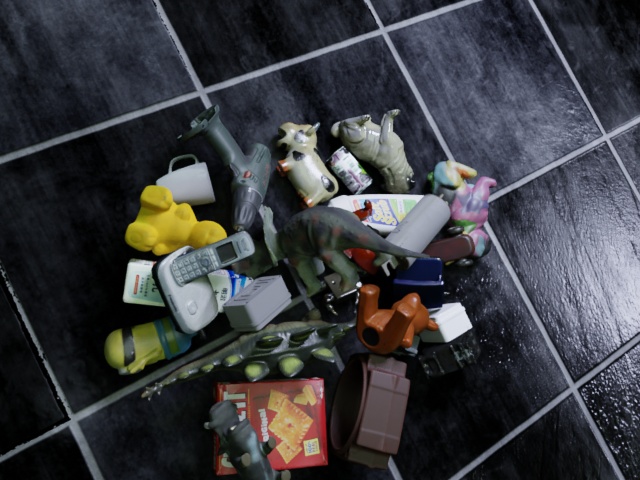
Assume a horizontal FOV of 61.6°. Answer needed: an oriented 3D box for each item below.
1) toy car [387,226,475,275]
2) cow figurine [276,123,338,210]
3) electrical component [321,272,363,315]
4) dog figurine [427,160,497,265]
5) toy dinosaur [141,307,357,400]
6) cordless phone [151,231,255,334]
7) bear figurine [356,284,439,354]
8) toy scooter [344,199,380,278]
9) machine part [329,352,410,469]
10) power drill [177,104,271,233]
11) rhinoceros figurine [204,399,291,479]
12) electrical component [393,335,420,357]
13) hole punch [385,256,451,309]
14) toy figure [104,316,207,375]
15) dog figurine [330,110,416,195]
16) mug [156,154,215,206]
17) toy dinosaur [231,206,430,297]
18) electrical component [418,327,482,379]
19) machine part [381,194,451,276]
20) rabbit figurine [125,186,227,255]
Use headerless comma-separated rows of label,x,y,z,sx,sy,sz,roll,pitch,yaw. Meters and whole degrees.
toy car,0.242,0.033,1.193,0.202,0.053,0.089,-17,90,19
cow figurine,-0.030,-0.171,1.172,0.127,0.085,0.195,-31,86,-15
electrical component,0.042,0.111,1.155,0.102,0.045,0.078,-27,59,-24
dog figurine,0.320,-0.053,1.248,0.191,0.108,0.219,22,75,-13
toy dinosaur,-0.095,0.203,1.001,0.471,0.198,0.105,-17,90,-22
cordless phone,-0.193,0.070,0.963,0.184,0.089,0.146,-23,105,-12
bear figurine,0.158,0.142,1.040,0.120,0.131,0.196,30,30,32
toy scooter,0.083,-0.010,1.138,0.135,0.075,0.183,-42,110,13
machine part,0.088,0.322,1.034,0.087,0.201,0.201,18,74,-11
power drill,-0.179,-0.150,1.057,0.207,0.086,0.232,45,37,-23
rhinoceros figurine,-0.129,0.365,0.936,0.073,0.112,0.190,-33,102,-35
electrical component,0.168,0.213,1.130,0.075,0.119,0.048,23,72,-9
hole punch,0.209,0.104,1.143,0.142,0.092,0.115,-1,121,9
toy figure,-0.308,0.187,1.004,0.180,0.082,0.089,-23,78,-18
dog figurine,0.123,-0.188,1.227,0.172,0.121,0.190,-7,99,14
mug,-0.276,-0.116,1.083,0.107,0.081,0.109,-17,87,-13
toy dinosaur,0.000,-0.001,1.033,0.192,0.405,0.131,55,40,-21
electrical component,0.281,0.237,1.154,0.115,0.134,0.058,-24,88,22
machine part,0.200,-0.018,1.131,0.079,0.079,0.243,47,63,-3
rabbit figurine,-0.257,-0.008,1.023,0.173,0.162,0.122,13,71,8
